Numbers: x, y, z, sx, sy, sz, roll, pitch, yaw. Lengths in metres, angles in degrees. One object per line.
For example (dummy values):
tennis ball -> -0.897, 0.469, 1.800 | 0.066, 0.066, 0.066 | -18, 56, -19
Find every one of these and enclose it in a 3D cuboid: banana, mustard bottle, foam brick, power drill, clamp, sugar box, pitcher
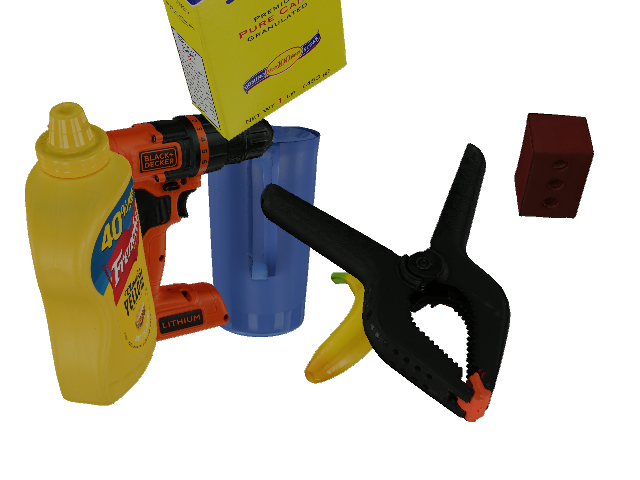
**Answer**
banana -> 0.033, 0.072, 0.981 | 0.070, 0.037, 0.197 | -25, 17, 18
mustard bottle -> -0.140, 0.003, 0.647 | 0.058, 0.192, 0.096 | 7, 39, 10
foam brick -> 0.204, -0.065, 0.938 | 0.053, 0.051, 0.078 | 3, -44, 1
power drill -> -0.121, -0.014, 0.919 | 0.184, 0.188, 0.057 | -12, 21, -29
clamp -> 0.054, 0.023, 0.697 | 0.164, 0.210, 0.036 | -8, -38, -8
sugar box -> -0.037, -0.140, 0.571 | 0.093, 0.048, 0.176 | -35, -26, -15
pitcher -> -0.070, -0.012, 1.250 | 0.145, 0.243, 0.148 | 14, 19, 39
